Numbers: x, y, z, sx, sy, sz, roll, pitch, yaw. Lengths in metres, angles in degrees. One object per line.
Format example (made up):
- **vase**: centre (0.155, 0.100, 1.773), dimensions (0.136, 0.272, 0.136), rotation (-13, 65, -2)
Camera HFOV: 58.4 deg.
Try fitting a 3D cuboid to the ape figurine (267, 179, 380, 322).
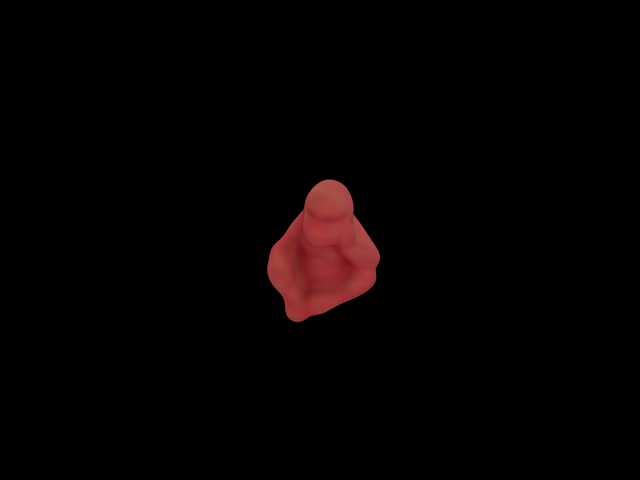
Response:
- **ape figurine**: centre (0.004, 0.001, 0.400), dimensions (0.077, 0.092, 0.076), rotation (8, 35, 12)
